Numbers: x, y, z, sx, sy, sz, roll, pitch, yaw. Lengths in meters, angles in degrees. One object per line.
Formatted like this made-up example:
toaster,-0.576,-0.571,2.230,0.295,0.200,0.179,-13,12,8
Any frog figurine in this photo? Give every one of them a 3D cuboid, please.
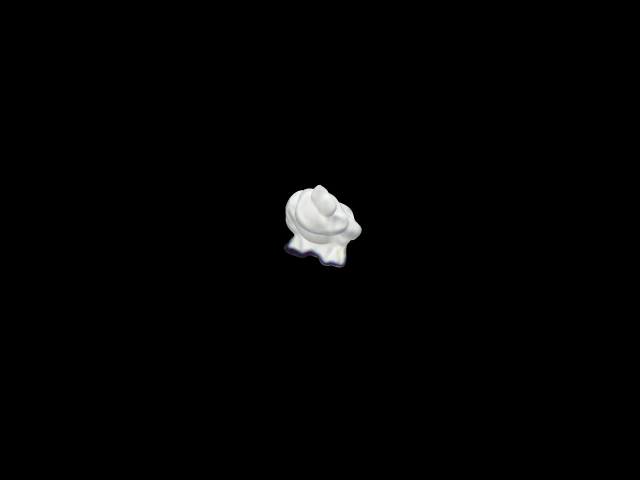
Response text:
frog figurine,0.003,-0.043,0.850,0.139,0.155,0.124,34,55,28
